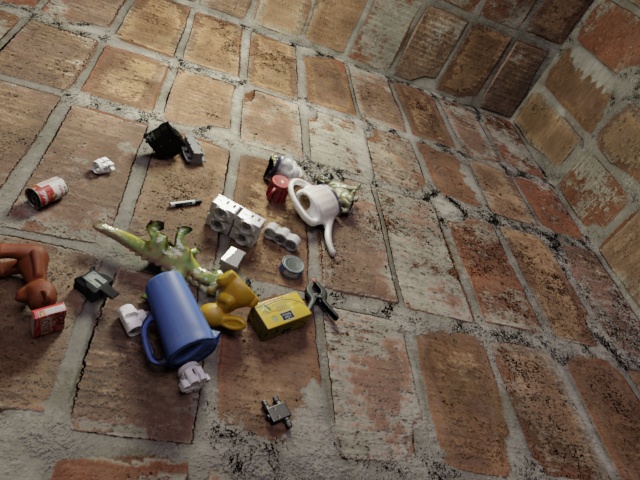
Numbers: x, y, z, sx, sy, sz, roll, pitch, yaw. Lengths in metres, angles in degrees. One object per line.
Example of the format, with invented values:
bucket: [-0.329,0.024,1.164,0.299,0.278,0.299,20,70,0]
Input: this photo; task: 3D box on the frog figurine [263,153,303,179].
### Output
frog figurine: [-0.135,-0.282,2.123,0.159,0.121,0.139,17,71,-27]

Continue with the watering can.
watering can: [0.006,-0.101,2.012,0.227,0.102,0.350,-22,75,-51]

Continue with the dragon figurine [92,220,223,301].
dragon figurine: [-0.471,0.077,1.529,0.410,0.119,0.249,8,49,-21]
